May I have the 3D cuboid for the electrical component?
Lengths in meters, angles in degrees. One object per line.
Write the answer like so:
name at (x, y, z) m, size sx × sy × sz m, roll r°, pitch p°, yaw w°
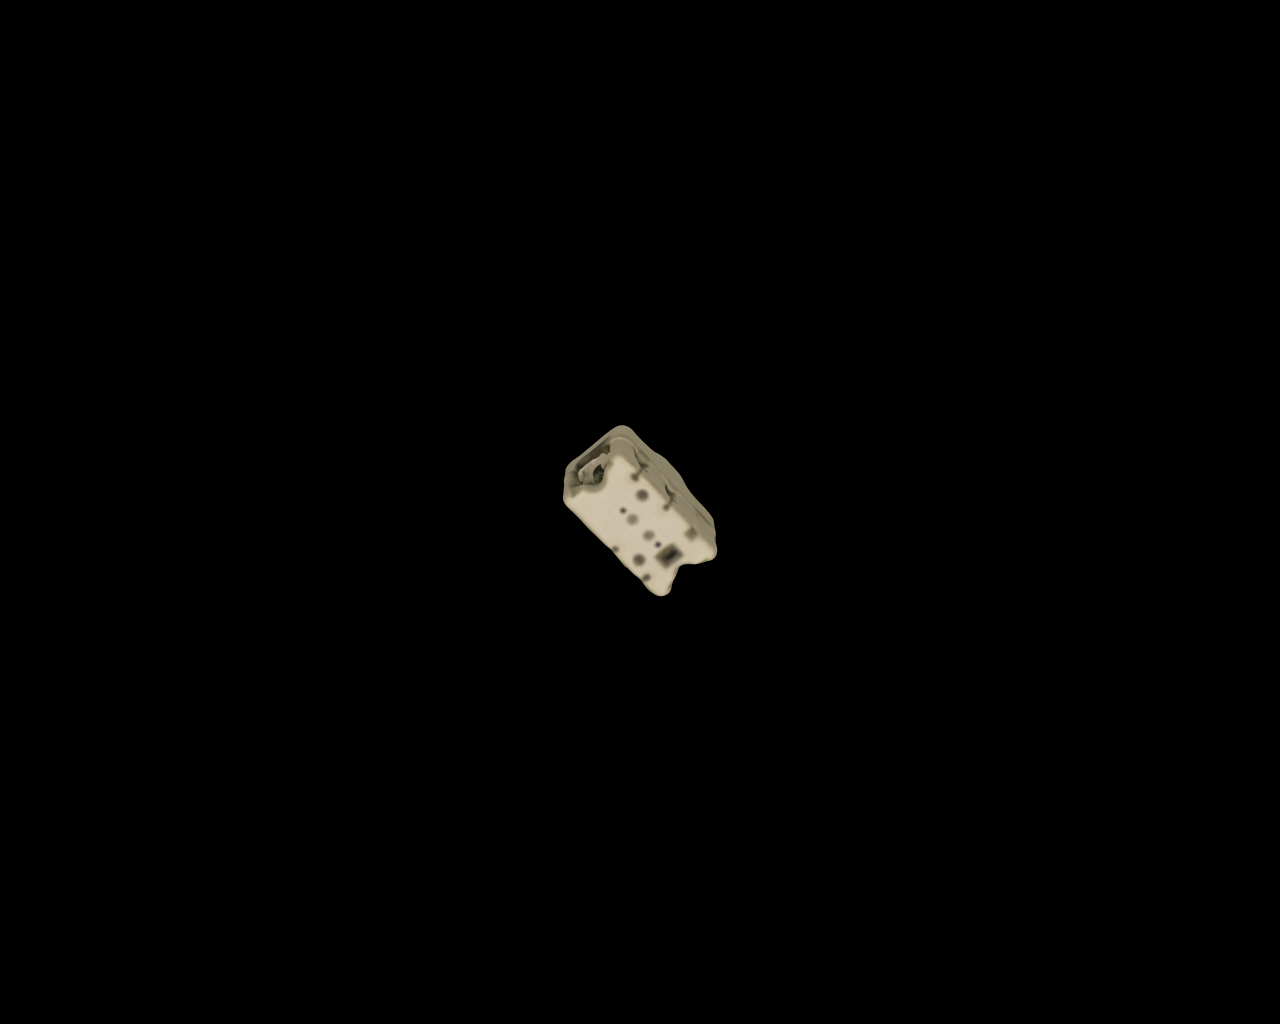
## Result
electrical component at (0.001, -0.003, 0.650) m, size 0.050 × 0.089 × 0.056 m, roll -38°, pitch 20°, yaw 16°
